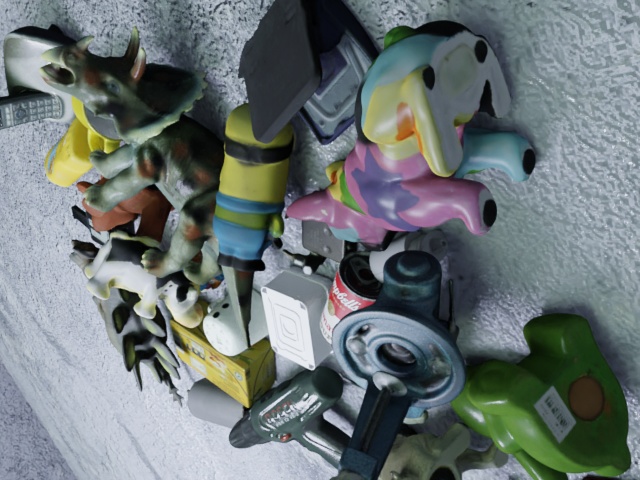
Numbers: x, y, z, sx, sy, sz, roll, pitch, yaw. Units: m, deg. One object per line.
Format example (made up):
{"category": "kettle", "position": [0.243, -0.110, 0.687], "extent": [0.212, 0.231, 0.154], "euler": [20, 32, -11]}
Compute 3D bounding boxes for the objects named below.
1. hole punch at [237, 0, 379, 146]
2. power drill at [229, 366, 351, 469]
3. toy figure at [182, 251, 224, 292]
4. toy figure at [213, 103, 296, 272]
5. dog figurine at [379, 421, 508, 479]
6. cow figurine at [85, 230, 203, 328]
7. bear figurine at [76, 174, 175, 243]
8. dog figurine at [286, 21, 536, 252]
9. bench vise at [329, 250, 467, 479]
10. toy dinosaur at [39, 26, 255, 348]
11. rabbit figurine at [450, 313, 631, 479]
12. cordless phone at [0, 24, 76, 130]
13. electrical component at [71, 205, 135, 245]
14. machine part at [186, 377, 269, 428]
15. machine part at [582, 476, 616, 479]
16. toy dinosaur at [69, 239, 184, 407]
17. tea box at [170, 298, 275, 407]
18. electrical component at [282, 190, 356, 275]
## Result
{"category": "hole punch", "position": [-0.008, -0.155, 0.490], "extent": [0.142, 0.092, 0.116], "euler": [-37, 60, 52]}
{"category": "power drill", "position": [-0.011, 0.299, 0.785], "extent": [0.207, 0.086, 0.232], "euler": [45, 121, 11]}
{"category": "toy figure", "position": [-0.173, 0.047, 0.799], "extent": [0.064, 0.058, 0.154], "euler": [28, 151, -34]}
{"category": "toy figure", "position": [-0.070, -0.054, 0.573], "extent": [0.089, 0.082, 0.180], "euler": [-136, 58, -74]}
{"category": "dog figurine", "position": [0.090, 0.262, 0.614], "extent": [0.172, 0.121, 0.191], "euler": [34, 154, -32]}
{"category": "cow figurine", "position": [-0.218, 0.051, 0.723], "extent": [0.167, 0.098, 0.068], "euler": [30, -170, -30]}
{"category": "bear figurine", "position": [-0.301, -0.050, 0.794], "extent": [0.196, 0.132, 0.120], "euler": [-18, 133, 42]}
{"category": "dog figurine", "position": [0.049, -0.069, 0.461], "extent": [0.219, 0.108, 0.191], "euler": [-2, 132, 47]}
{"category": "bench vise", "position": [0.063, 0.137, 0.486], "extent": [0.129, 0.241, 0.223], "euler": [20, 133, 13]}
{"category": "toy dinosaur", "position": [-0.150, -0.061, 0.648], "extent": [0.192, 0.131, 0.404], "euler": [-35, 110, 16]}
{"category": "rabbit figurine", "position": [0.198, 0.154, 0.510], "extent": [0.159, 0.121, 0.170], "euler": [47, 158, -4]}
{"category": "cordless phone", "position": [-0.432, -0.218, 0.751], "extent": [0.089, 0.184, 0.146], "euler": [47, 140, 14]}
{"category": "electrical component", "position": [-0.377, -0.029, 0.938], "extent": [0.119, 0.048, 0.074], "euler": [29, 134, 26]}
{"category": "machine part", "position": [-0.155, 0.287, 0.937], "extent": [0.243, 0.079, 0.079], "euler": [-5, 114, 44]}
{"category": "machine part", "position": [0.316, 0.320, 0.536], "extent": [0.180, 0.056, 0.179], "euler": [24, 132, 30]}
{"category": "toy dinosaur", "position": [-0.305, 0.148, 0.897], "extent": [0.199, 0.105, 0.470], "euler": [57, 165, 31]}
{"category": "tea box", "position": [-0.156, 0.178, 0.865], "extent": [0.170, 0.068, 0.098], "euler": [26, 134, 27]}
{"category": "electrical component", "position": [-0.001, -0.003, 0.608], "extent": [0.078, 0.045, 0.102], "euler": [30, 135, 26]}
